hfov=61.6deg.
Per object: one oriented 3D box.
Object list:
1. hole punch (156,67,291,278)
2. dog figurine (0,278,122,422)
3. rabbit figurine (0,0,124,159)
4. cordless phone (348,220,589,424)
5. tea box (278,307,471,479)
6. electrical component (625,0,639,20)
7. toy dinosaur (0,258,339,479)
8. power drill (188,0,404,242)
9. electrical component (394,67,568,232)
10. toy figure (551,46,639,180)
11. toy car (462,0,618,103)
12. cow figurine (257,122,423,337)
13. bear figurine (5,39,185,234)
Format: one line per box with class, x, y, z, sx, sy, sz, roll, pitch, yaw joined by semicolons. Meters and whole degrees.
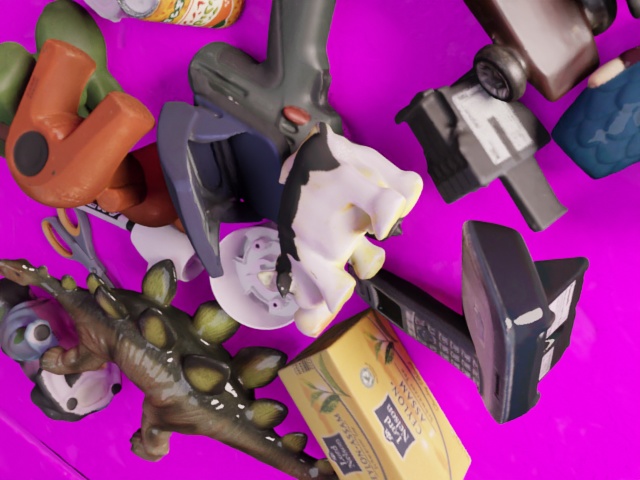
hole punch;-0.087;-0.047;0.433;0.116;0.092;0.142;38;155;34
dog figurine;-0.386;0.144;0.735;0.219;0.108;0.191;-2;108;36
rabbit figurine;-0.260;-0.160;0.538;0.121;0.170;0.159;-3;146;34
cordless phone;0.089;0.037;0.405;0.184;0.089;0.146;30;152;36
tea box;0.051;0.156;0.472;0.068;0.098;0.169;-31;90;35
electrical component;0.202;-0.201;0.271;0.134;0.058;0.115;-25;81;35
toy dinosaur;-0.137;0.147;0.562;0.471;0.105;0.198;35;128;-3
power drill;0.004;-0.135;0.421;0.232;0.086;0.207;35;129;20
electrical component;0.116;-0.059;0.368;0.119;0.075;0.048;55;159;1
toy figure;0.210;-0.101;0.311;0.154;0.064;0.058;-44;42;29
toy car;0.099;-0.176;0.326;0.089;0.053;0.202;-40;103;-6
cow figurine;-0.002;0.000;0.400;0.098;0.068;0.167;37;130;11
bear figurine;-0.173;-0.073;0.495;0.120;0.195;0.132;42;104;21
